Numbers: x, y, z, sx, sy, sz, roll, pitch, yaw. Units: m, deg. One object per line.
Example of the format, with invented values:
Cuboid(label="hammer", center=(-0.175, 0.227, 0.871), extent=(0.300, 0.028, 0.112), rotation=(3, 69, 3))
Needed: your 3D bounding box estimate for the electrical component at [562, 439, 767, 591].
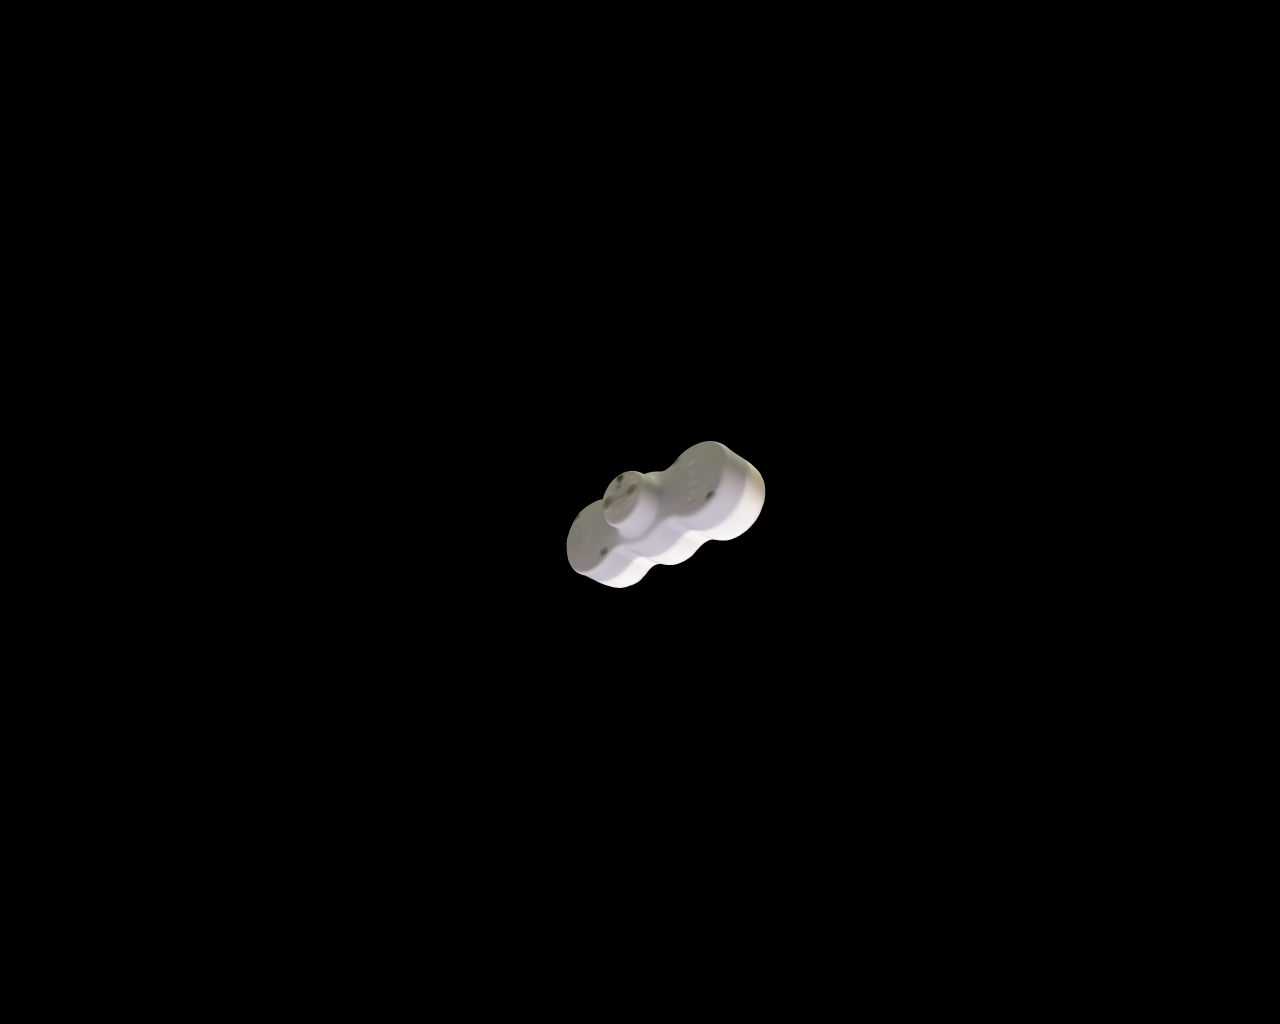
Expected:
Cuboid(label="electrical component", center=(0.001, -0.003, 0.650), extent=(0.138, 0.052, 0.073), rotation=(-27, -42, 36))
